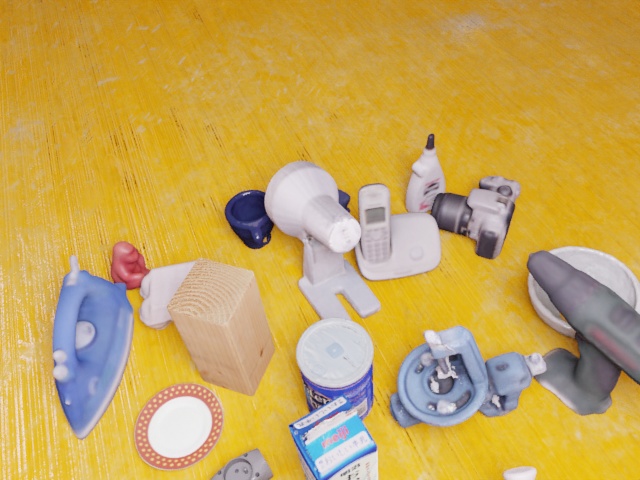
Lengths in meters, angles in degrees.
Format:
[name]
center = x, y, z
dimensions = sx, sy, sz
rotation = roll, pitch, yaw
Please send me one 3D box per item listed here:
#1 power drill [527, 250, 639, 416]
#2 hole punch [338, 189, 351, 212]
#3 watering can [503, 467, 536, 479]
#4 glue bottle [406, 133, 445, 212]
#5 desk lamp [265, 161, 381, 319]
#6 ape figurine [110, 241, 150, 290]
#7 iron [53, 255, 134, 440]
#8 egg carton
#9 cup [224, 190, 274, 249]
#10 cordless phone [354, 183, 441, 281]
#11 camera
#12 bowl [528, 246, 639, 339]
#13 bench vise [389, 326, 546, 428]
[power drill]
center = 0.359, 0.140, 0.770
dimensions = 0.076, 0.209, 0.228
rotation = -36, 55, -23
[hole punch]
center = -0.007, -0.074, 1.066
dimensions = 0.108, 0.091, 0.101
rotation = 24, 56, 24
[watering can]
center = 0.245, 0.339, 0.620
dimensions = 0.101, 0.194, 0.172
rotation = -29, 53, -18
[glue bottle]
center = 0.193, -0.122, 1.033
dimensions = 0.078, 0.173, 0.037
rotation = -30, 53, -18
[desk lamp]
center = 0.008, 0.003, 0.918
dimensions = 0.118, 0.214, 0.202
rotation = -27, 52, -16
[ape figurine]
center = -0.333, 0.039, 1.000
dimensions = 0.076, 0.092, 0.078
rotation = -3, 49, 3
[iron]
center = -0.367, 0.154, 0.873
dimensions = 0.118, 0.142, 0.258
rotation = -9, 49, -1
[egg carton]
center = -0.226, 0.091, 0.960
dimensions = 0.150, 0.069, 0.107
rotation = -12, 49, -4
[cup]
center = -0.115, -0.019, 1.027
dimensions = 0.092, 0.095, 0.117
rotation = -15, 50, -7
[cordless phone]
center = 0.127, -0.022, 0.947
dimensions = 0.147, 0.185, 0.094
rotation = -11, 49, -4
[camera]
center = 0.274, -0.058, 1.019
dimensions = 0.136, 0.101, 0.143
rotation = 16, 53, 18
[bowl]
center = 0.404, 0.094, 0.893
dimensions = 0.167, 0.075, 0.167
rotation = -3, 49, 3
[bench vise]
center = 0.193, 0.162, 0.760
dimensions = 0.208, 0.220, 0.121
rotation = -25, 52, -15
